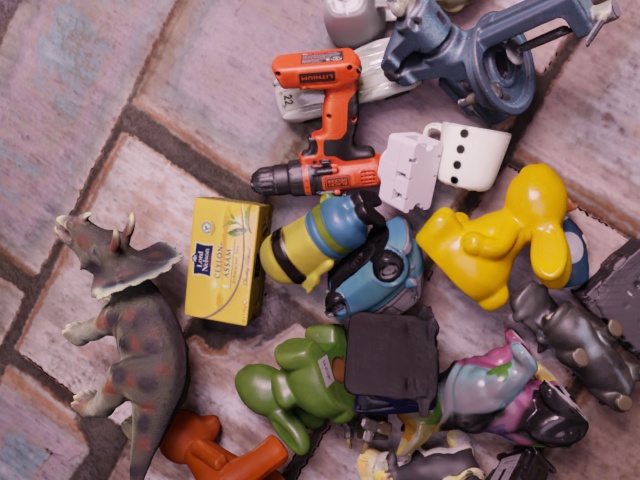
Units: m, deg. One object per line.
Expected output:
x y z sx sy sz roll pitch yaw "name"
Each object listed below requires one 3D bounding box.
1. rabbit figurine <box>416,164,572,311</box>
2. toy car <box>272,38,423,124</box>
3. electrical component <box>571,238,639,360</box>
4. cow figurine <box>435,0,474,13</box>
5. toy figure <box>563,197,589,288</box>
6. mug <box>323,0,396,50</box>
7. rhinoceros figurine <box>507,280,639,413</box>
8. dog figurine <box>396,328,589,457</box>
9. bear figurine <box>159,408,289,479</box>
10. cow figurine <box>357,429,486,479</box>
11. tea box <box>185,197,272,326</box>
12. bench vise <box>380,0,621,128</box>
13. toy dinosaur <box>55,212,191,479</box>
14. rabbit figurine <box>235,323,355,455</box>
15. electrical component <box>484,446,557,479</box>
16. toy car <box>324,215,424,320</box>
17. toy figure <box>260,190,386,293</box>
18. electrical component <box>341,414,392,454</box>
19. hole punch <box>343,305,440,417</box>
0.224 -0.009 0.636 0.173 0.121 0.162 -47 59 12 "rabbit figurine"
0.037 -0.210 0.715 0.202 0.056 0.073 -14 92 12 "toy car"
0.405 0.064 0.668 0.115 0.058 0.134 45 102 2 "electrical component"
0.119 -0.363 0.675 0.195 0.085 0.127 40 95 4 "cow figurine"
0.299 -0.018 0.683 0.064 0.058 0.154 -17 90 -26 "toy figure"
0.052 -0.289 0.679 0.110 0.107 0.080 5 98 13 "mug"
0.320 0.126 0.667 0.190 0.112 0.073 44 85 -1 "rhinoceros figurine"
0.202 0.224 0.701 0.219 0.108 0.191 -40 90 16 "dog figurine"
-0.149 0.304 0.777 0.196 0.132 0.120 34 134 44 "bear figurine"
0.132 0.312 0.721 0.167 0.098 0.068 -11 92 6 "cow figurine"
-0.129 0.027 0.763 0.098 0.068 0.169 7 97 11 "tea box"
0.192 -0.223 0.594 0.223 0.241 0.129 45 61 -26 "bench vise"
-0.238 0.152 0.722 0.192 0.131 0.405 -30 76 32 "toy dinosaur"
-0.036 0.206 0.756 0.170 0.121 0.159 -18 99 30 "rabbit figurine"
0.243 0.324 0.684 0.048 0.119 0.075 49 142 6 "electrical component"
0.082 0.055 0.710 0.103 0.109 0.161 39 111 -16 "toy car"
-0.002 -0.005 0.713 0.089 0.082 0.180 40 124 -21 "toy figure"
0.065 0.246 0.732 0.045 0.102 0.078 6 77 -17 "electrical component"
0.091 0.159 0.678 0.116 0.092 0.142 3 54 9 "hole punch"
